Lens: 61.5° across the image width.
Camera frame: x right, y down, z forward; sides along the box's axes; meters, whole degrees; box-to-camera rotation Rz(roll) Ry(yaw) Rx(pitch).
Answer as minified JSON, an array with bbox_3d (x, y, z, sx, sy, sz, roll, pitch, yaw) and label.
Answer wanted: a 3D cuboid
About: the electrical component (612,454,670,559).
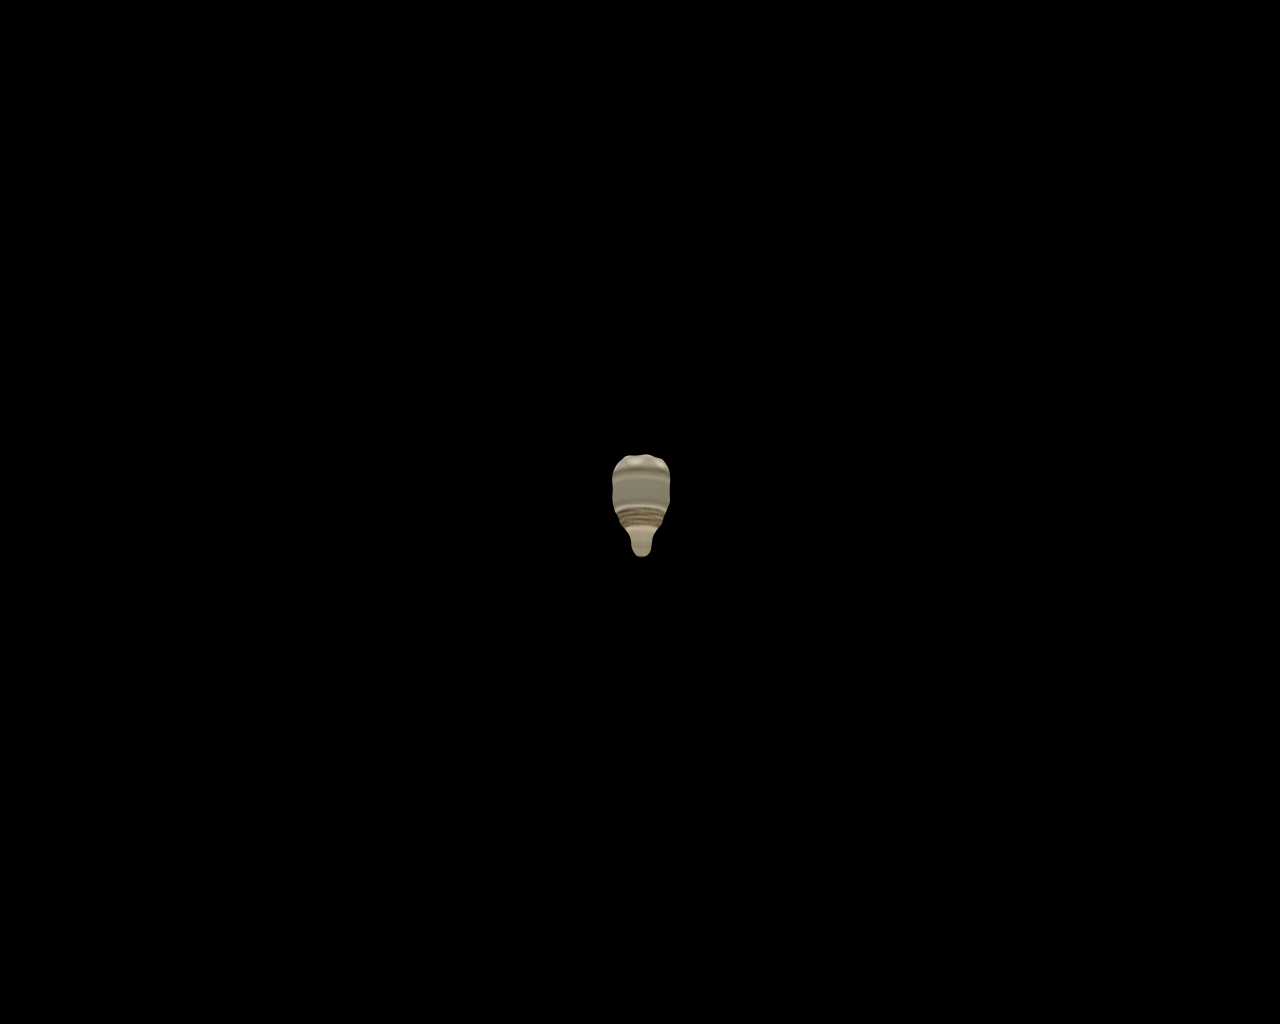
[{"bbox_3d":[0.001,-0.003,0.650,0.035,0.061,0.035,0,-13,0],"label":"electrical component"}]
